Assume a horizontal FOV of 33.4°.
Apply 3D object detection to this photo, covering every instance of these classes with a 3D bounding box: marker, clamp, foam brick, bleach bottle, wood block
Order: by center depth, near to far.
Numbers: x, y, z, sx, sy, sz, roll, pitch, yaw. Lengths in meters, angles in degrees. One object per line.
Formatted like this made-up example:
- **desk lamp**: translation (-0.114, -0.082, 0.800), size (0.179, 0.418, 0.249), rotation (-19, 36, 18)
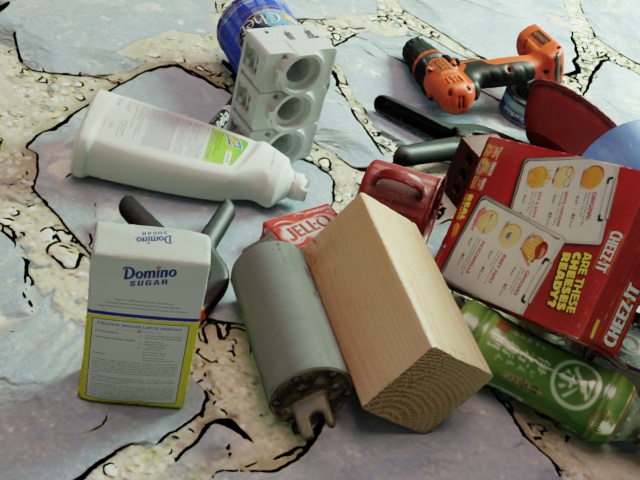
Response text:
- **wood block**: translation (0.068, 0.066, 1.002), size (0.090, 0.091, 0.206), rotation (28, 27, -37)
- **clamp**: translation (-0.124, 0.014, 1.061), size (0.120, 0.039, 0.171), rotation (-9, 51, -20)
- **bleach bottle**: translation (-0.134, -0.084, 1.158), size (0.250, 0.068, 0.102), rotation (16, 48, -5)
- **foam brick**: translation (0.186, -0.077, 1.247), size (0.051, 0.078, 0.053), rotation (-5, 43, -27)
- **marker**: translation (-0.119, -0.139, 1.263), size (0.020, 0.020, 0.121), rotation (22, 39, 7)
- **clamp**: translation (0.169, -0.116, 1.315), size (0.210, 0.036, 0.164), rotation (14, 31, -7)

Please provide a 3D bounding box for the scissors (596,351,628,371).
- **scissors**: translation (0.235, 0.080, 1.083), size (0.096, 0.016, 0.202), rotation (1, 23, -3)

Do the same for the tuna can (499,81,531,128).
- **tuna can**: translation (0.289, -0.185, 1.447), size (0.086, 0.034, 0.086), rotation (10, 39, -8)

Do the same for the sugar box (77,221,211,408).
- **sugar box**: translation (-0.147, 0.065, 0.880), size (0.093, 0.176, 0.048), rotation (7, 39, -11)

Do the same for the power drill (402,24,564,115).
- **power drill**: translation (0.218, -0.238, 1.435), size (0.187, 0.057, 0.184), rotation (-15, 38, -9)

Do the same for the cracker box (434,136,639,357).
- **cracker box**: translation (0.222, 0.001, 1.033), size (0.072, 0.164, 0.214), rotation (25, -1, -37)

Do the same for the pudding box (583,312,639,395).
- **pudding box**: translation (0.327, 0.117, 1.091), size (0.113, 0.039, 0.090), rotation (19, 39, 3)

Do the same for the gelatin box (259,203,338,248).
- **gelatin box**: translation (-0.007, 0.001, 1.123), size (0.089, 0.030, 0.073), rotation (-16, 48, -34)

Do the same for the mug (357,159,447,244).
- **mug**: translation (0.084, -0.043, 1.146), size (0.081, 0.117, 0.093), rotation (18, 71, 11)

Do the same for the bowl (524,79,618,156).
- **bowl**: translation (0.308, -0.126, 1.325), size (0.162, 0.162, 0.055), rotation (39, 85, 26)

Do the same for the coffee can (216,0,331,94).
- **coffee can**: translation (-0.059, -0.229, 1.325), size (0.102, 0.103, 0.140), rotation (-5, 43, -25)

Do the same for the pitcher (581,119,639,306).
- **pitcher**: translation (0.344, 0.005, 1.036), size (0.144, 0.149, 0.243), rotation (7, 36, -27)
